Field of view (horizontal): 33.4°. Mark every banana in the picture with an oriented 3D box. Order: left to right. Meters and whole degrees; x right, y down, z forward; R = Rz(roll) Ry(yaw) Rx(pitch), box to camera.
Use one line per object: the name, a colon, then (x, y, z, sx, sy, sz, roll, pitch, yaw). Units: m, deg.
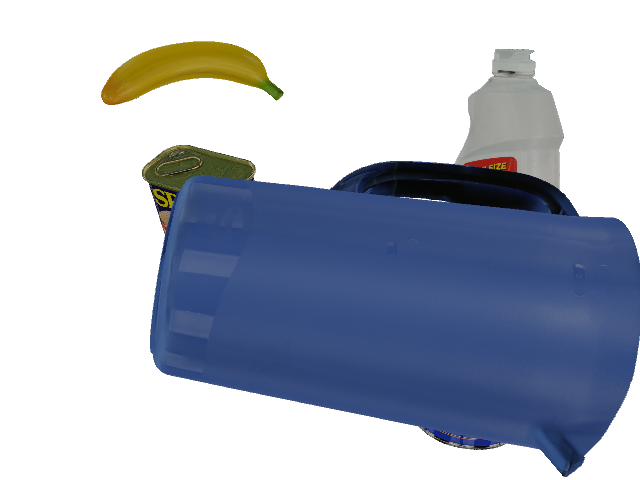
banana: (-0.133, -0.171, 1.078, 0.197, 0.070, 0.037, -8, -39, -29)

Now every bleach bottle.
bleach bottle: (0.131, -0.017, 0.801, 0.067, 0.251, 0.103, -7, 15, -39)

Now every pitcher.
pitcher: (0.038, 0.027, 0.581, 0.242, 0.145, 0.149, 9, 8, -3)

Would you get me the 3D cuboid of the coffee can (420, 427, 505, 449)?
coffee can: (0.150, 0.116, 1.038, 0.103, 0.140, 0.103, 5, 22, -2)

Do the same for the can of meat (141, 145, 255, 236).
can of meat: (-0.098, -0.028, 0.932, 0.102, 0.084, 0.057, 16, 45, 32)
